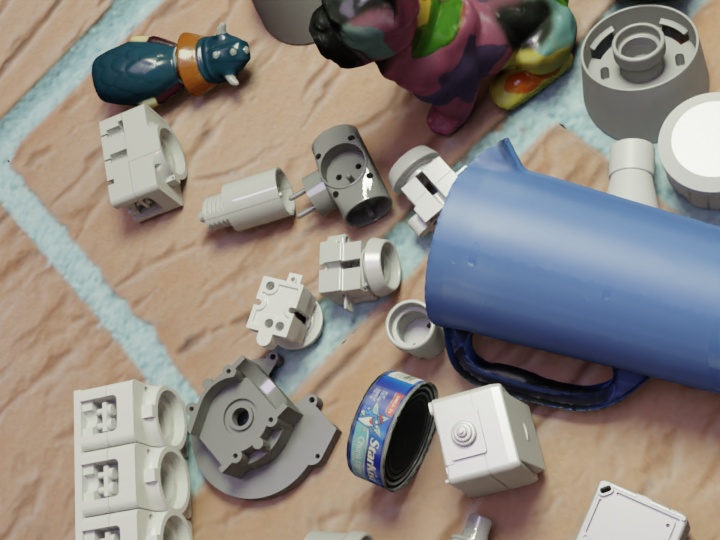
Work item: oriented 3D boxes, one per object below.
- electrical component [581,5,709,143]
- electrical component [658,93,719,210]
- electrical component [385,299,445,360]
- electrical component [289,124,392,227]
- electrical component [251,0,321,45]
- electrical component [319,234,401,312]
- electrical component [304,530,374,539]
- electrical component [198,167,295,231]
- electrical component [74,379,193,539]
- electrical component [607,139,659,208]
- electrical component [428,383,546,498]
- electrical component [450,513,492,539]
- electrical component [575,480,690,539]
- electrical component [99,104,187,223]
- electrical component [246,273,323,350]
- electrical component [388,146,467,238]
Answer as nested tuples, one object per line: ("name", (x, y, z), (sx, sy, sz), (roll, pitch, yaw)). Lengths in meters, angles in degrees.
("electrical component", (0.224, -0.158, 0.853), (0.099, 0.064, 0.099), (-11, 55, 15))
("electrical component", (0.266, -0.088, 0.806), (0.080, 0.051, 0.080), (-6, 70, 18))
("electrical component", (0.045, 0.048, 0.840), (0.040, 0.046, 0.040), (-6, 69, 18))
("electrical component", (-0.023, -0.071, 0.908), (0.079, 0.044, 0.077), (-29, 65, 9))
("electrical component", (-0.056, -0.265, 0.991), (0.099, 0.064, 0.099), (-13, 54, 19))
("electrical component", (0.000, 0.000, 0.874), (0.055, 0.048, 0.066), (-8, 68, 25))
("electrical component", (-0.017, 0.215, 0.807), (0.046, 0.040, 0.040), (-1, 71, 26))
("electrical component", (-0.102, -0.057, 0.931), (0.081, 0.043, 0.043), (-16, 67, 14))
("electrical component", (-0.175, 0.171, 0.851), (0.062, 0.089, 0.150), (-13, 68, 15))
("electrical component", (0.209, -0.067, 0.826), (0.044, 0.044, 0.065), (-1, 66, 19))
("electrical component", (0.092, 0.121, 0.769), (0.061, 0.096, 0.061), (-17, 67, 13))
("electrical component", (0.078, 0.207, 0.774), (0.048, 0.048, 0.062), (13, 70, 23))
("electrical component", (0.177, 0.201, 0.730), (0.062, 0.061, 0.096), (21, 79, 25))
("electrical component", (-0.194, -0.098, 0.975), (0.056, 0.050, 0.089), (-19, 66, 13))
("electrical component", (-0.059, 0.037, 0.876), (0.048, 0.055, 0.066), (13, 76, 23))
("electrical component", (0.056, -0.068, 0.878), (0.066, 0.048, 0.055), (-41, 71, 3))
